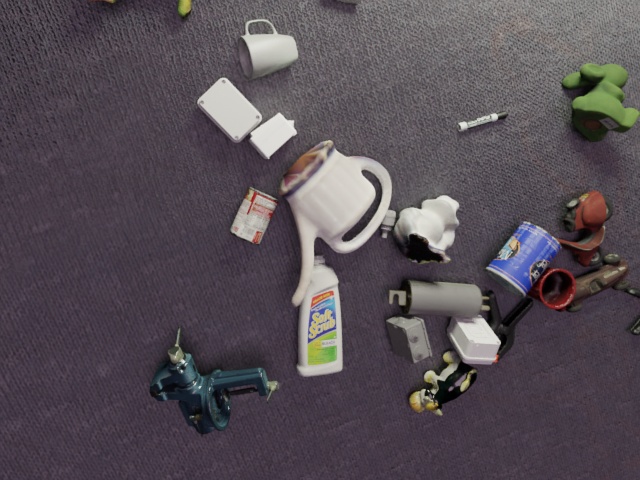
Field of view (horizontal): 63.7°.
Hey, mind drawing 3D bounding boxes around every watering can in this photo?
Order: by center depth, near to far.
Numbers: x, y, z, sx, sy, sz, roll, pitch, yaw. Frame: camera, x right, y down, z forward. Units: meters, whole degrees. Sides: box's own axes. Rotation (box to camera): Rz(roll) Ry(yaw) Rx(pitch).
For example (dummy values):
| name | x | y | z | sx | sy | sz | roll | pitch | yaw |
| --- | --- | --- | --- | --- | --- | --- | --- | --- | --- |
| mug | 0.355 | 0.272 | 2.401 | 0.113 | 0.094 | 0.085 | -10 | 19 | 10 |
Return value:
| name | x | y | z | sx | sy | sz | roll | pitch | yaw |
| --- | --- | --- | --- | --- | --- | --- | --- | --- | --- |
| watering can | 0.003 | -0.053 | 1.054 | 0.223 | 0.103 | 0.351 | 45 | 73 | -13 |

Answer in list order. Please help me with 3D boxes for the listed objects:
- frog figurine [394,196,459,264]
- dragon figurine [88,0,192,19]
| name | x | y | z | sx | sy | sz | roll | pitch | yaw |
| --- | --- | --- | --- | --- | --- | --- | --- | --- | --- |
| frog figurine | 0.236 | -0.032 | 1.133 | 0.137 | 0.120 | 0.163 | 25 | 55 | -5 |
| dragon figurine | -0.285 | -0.584 | 0.965 | 0.242 | 0.121 | 0.413 | 33 | 80 | -5 |
